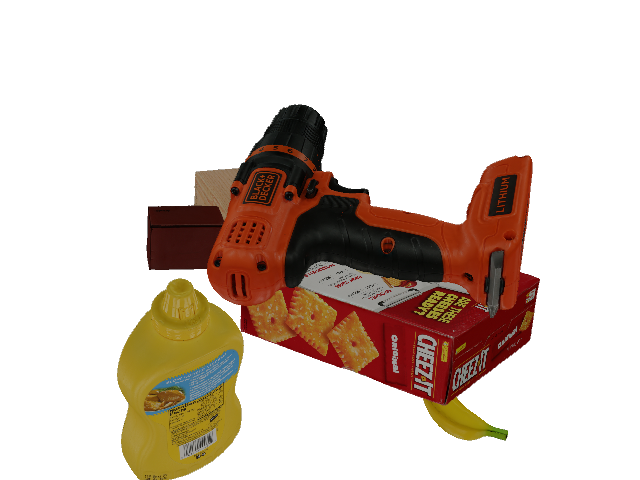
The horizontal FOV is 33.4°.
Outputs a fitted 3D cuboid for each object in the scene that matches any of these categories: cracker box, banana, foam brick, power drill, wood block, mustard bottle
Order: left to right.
[{"bbox_3d":[-0.103,0.099,0.791,0.096,0.192,0.058,-23,53,-26],"label":"mustard bottle"},{"bbox_3d":[-0.142,-0.004,1.120,0.078,0.051,0.053,-1,24,-12],"label":"foam brick"},{"bbox_3d":[-0.089,-0.012,1.349,0.090,0.090,0.206,-6,28,-22],"label":"wood block"},{"bbox_3d":[0.036,-0.023,0.674,0.188,0.057,0.184,4,41,12],"label":"power drill"},{"bbox_3d":[0.061,0.059,0.949,0.214,0.072,0.163,17,25,32],"label":"cracker box"},{"bbox_3d":[0.154,0.187,1.274,0.069,0.037,0.198,10,21,-19],"label":"banana"}]
